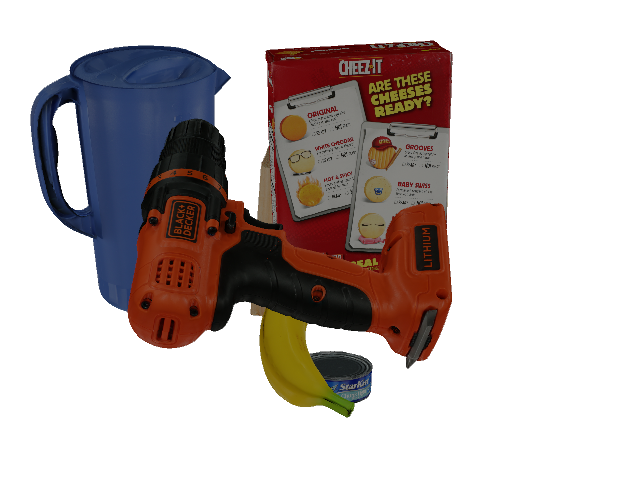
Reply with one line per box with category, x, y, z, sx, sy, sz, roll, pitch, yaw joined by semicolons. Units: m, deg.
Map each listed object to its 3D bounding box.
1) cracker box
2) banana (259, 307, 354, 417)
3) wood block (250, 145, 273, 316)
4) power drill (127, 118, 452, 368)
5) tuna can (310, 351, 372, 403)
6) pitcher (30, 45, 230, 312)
cracker box;0.034;-0.073;0.998;0.164;0.214;0.072;-4;21;-8
banana;-0.016;0.075;0.870;0.069;0.037;0.198;16;32;-14
wood block;-0.036;-0.010;1.380;0.090;0.206;0.090;7;24;2
power drill;-0.018;0.000;0.656;0.187;0.057;0.184;9;44;-6
tuna can;0.015;0.155;1.203;0.086;0.034;0.086;1;14;-1
pitcher;-0.173;-0.054;1.013;0.149;0.243;0.144;9;26;13
